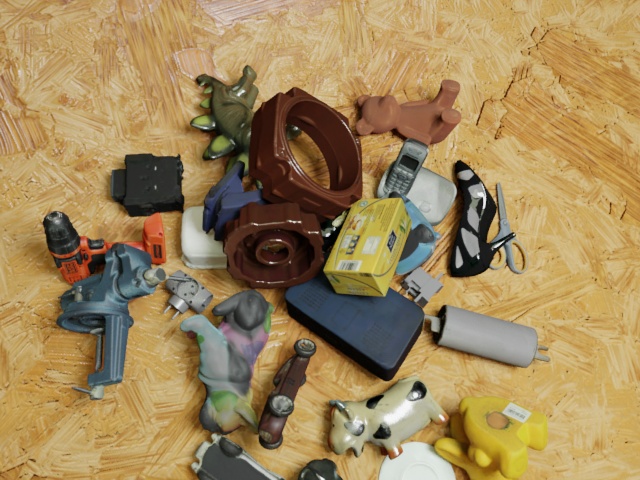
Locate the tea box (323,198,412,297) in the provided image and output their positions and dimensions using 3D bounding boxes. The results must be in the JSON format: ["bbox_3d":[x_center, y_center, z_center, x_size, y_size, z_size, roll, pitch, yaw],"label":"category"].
[{"bbox_3d":[0.085,0.009,0.922,0.098,0.068,0.169,2,49,33],"label":"tea box"}]

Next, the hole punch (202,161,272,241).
[{"bbox_3d":[-0.141,-0.055,0.933,0.092,0.142,0.116,35,57,4],"label":"hole punch"}]

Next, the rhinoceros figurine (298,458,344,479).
[{"bbox_3d":[0.046,0.420,0.830,0.073,0.112,0.190,-37,68,-20],"label":"rhinoceros figurine"}]

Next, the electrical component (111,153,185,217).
[{"bbox_3d":[-0.332,-0.106,1.037,0.134,0.058,0.115,-5,67,-8],"label":"electrical component"}]

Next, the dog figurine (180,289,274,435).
[{"bbox_3d":[-0.133,0.214,0.902,0.191,0.108,0.219,-26,77,-18],"label":"dog figurine"}]

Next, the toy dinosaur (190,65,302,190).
[{"bbox_3d":[-0.127,-0.197,1.062,0.198,0.105,0.472,-40,63,-13],"label":"toy dinosaur"}]

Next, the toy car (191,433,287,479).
[{"bbox_3d":[-0.113,0.389,0.857,0.202,0.056,0.073,32,75,9],"label":"toy car"}]

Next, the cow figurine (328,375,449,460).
[{"bbox_3d":[0.100,0.295,0.901,0.195,0.085,0.127,-28,79,-13],"label":"cow figurine"}]

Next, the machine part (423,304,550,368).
[{"bbox_3d":[0.297,0.173,0.974,0.243,0.079,0.079,15,67,2],"label":"machine part"}]

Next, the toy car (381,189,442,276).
[{"bbox_3d":[0.164,-0.013,1.026,0.109,0.103,0.162,-41,61,26],"label":"toy car"}]

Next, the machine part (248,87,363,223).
[{"bbox_3d":[-0.019,-0.147,0.931,0.201,0.087,0.201,22,55,-35],"label":"machine part"}]

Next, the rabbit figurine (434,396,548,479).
[{"bbox_3d":[0.270,0.346,0.868,0.163,0.173,0.122,11,33,34],"label":"rabbit figurine"}]

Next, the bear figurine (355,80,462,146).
[{"bbox_3d":[0.179,-0.270,1.118,0.196,0.132,0.120,13,61,-7],"label":"bear figurine"}]

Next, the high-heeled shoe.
[{"bbox_3d":[0.286,-0.043,1.082,0.145,0.086,0.249,-33,51,16],"label":"high-heeled shoe"}]

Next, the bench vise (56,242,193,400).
[{"bbox_3d":[-0.340,0.135,0.882,0.224,0.128,0.240,-12,65,14],"label":"bench vise"}]

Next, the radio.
[{"bbox_3d":[0.063,0.128,0.948,0.230,0.073,0.131,32,67,20],"label":"radio"}]

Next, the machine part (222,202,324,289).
[{"bbox_3d":[-0.077,0.011,0.901,0.179,0.179,0.056,-1,45,-6],"label":"machine part"}]

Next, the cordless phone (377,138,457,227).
[{"bbox_3d":[0.199,-0.118,1.025,0.147,0.184,0.089,27,63,6],"label":"cordless phone"}]

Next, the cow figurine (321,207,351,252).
[{"bbox_3d":[-0.002,-0.001,1.005,0.167,0.098,0.068,-32,81,-17],"label":"cow figurine"}]

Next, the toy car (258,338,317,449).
[{"bbox_3d":[-0.054,0.239,0.864,0.053,0.089,0.202,17,32,5],"label":"toy car"}]
